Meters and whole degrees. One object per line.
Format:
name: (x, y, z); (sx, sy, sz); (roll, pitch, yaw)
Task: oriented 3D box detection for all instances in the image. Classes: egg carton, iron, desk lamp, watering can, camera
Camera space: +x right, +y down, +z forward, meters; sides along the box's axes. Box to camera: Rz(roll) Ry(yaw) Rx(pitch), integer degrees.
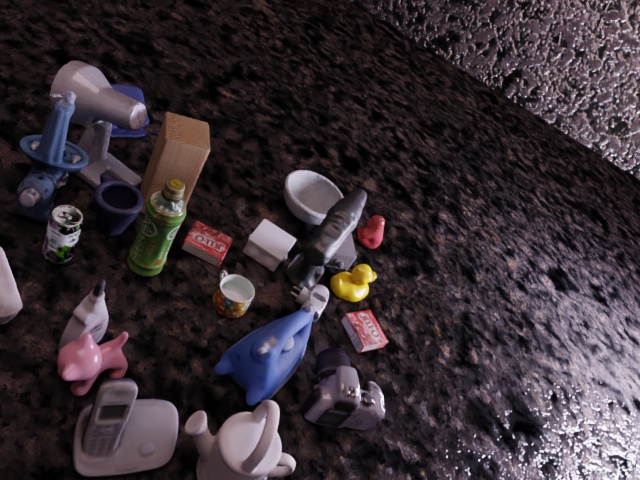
egg carton: (-0.542, 0.070, 0.903); (0.107, 0.069, 0.150); (-10, 56, -42)
iron: (-0.070, 0.183, 1.066); (0.118, 0.141, 0.259); (41, 39, 9)
desk lamp: (-0.444, -0.228, 1.168); (0.203, 0.213, 0.118); (36, 38, 2)
watering can: (-0.116, 0.310, 0.857); (0.173, 0.194, 0.100); (9, 45, -28)
camera: (0.047, 0.274, 1.086); (0.143, 0.100, 0.136); (17, 42, -21)

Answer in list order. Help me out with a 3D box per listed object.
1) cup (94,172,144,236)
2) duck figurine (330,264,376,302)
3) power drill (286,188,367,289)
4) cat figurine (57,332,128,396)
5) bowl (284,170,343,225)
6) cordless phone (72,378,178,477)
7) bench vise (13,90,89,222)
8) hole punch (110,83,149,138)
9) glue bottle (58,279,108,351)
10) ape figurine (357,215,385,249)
cup: (-0.407, -0.065, 1.120); (0.092, 0.095, 0.117); (-16, 60, -44)
duck figurine: (0.081, 0.089, 1.315); (0.105, 0.086, 0.077); (6, 46, -31)
power drill: (0.012, 0.004, 1.255); (0.075, 0.208, 0.230); (34, 38, 0)
cat figurine: (-0.352, 0.181, 0.884); (0.067, 0.117, 0.128); (47, 40, 16)
bowl: (-0.025, -0.094, 1.440); (0.168, 0.074, 0.167); (20, 41, -18)
cordless phone: (-0.265, 0.256, 0.814); (0.148, 0.185, 0.094); (4, 47, -33)
bench vise: (-0.484, -0.151, 1.054); (0.122, 0.219, 0.207); (6, 46, -31)
hole punch: (-0.456, -0.300, 1.333); (0.109, 0.091, 0.101); (-10, 56, -41)
glue bottle: (-0.361, 0.118, 0.899); (0.037, 0.173, 0.078); (37, 38, 4)
ape figurine: (0.135, -0.028, 1.471); (0.078, 0.092, 0.076); (-22, 64, -46)
